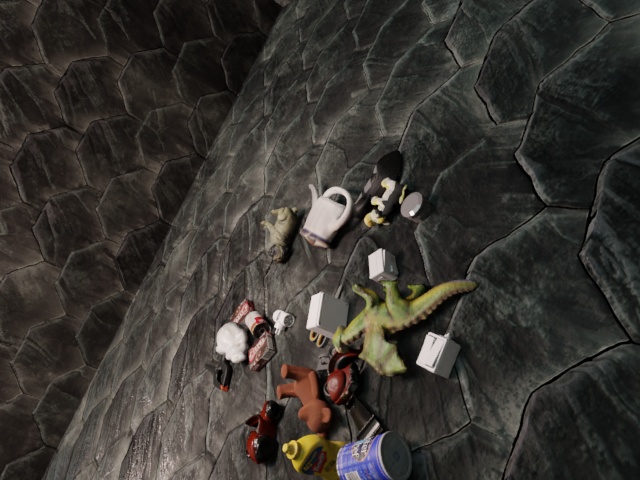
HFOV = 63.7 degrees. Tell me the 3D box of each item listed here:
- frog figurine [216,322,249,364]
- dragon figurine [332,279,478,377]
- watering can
[{"bbox_3d":[-0.324,0.385,1.898,0.136,0.121,0.163,-27,28,15],"label":"frog figurine"},{"bbox_3d":[0.193,0.221,1.295,0.408,0.121,0.247,-8,65,37],"label":"dragon figurine"},{"bbox_3d":[0.006,-0.092,1.838,0.225,0.103,0.350,-61,29,-2],"label":"watering can"}]
